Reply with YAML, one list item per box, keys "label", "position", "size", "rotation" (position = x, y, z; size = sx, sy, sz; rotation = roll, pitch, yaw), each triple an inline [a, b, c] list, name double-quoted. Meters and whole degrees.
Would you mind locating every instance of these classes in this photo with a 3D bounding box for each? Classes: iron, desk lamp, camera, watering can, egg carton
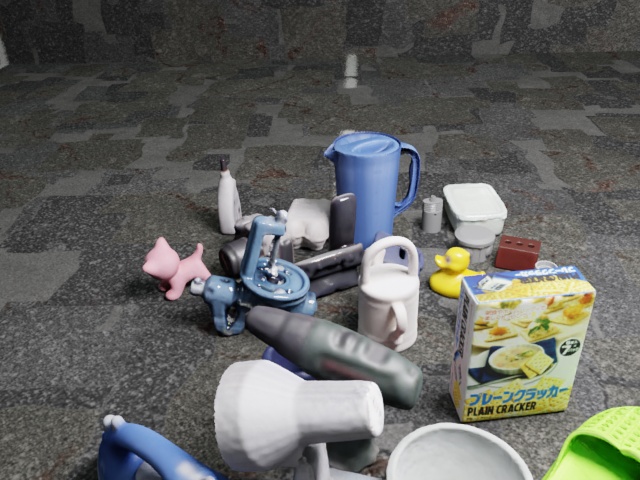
- label: "iron"
  position: [-0.196, 0.273, 0.674]
  size: [0.257, 0.141, 0.119]
  rotation: [19, 37, 31]
- label: "desk lamp"
  position: [-0.006, 0.238, 0.651]
  size: [0.203, 0.214, 0.118]
  rotation: [5, 32, 12]
- label: "camera"
  position: [-0.141, 0.008, 1.155]
  size: [0.137, 0.101, 0.142]
  rotation: [-23, 37, -31]
- label: "watering can"
  position: [0.107, 0.076, 0.934]
  size: [0.101, 0.194, 0.172]
  rotation: [-20, 35, -26]
- label: "egg carton"
  position: [-0.023, -0.037, 1.254]
  size: [0.107, 0.069, 0.150]
  rotation: [3, 31, 8]

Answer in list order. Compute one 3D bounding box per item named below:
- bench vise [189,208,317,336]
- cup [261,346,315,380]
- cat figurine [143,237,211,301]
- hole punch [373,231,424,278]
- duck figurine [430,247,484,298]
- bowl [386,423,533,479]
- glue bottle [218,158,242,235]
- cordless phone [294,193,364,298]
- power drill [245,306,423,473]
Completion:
- label: "bench vise"
  position: [-0.111, 0.059, 0.951]
  size: [0.208, 0.220, 0.121]
  rotation: [-14, 33, -19]
- label: "cup"
  position: [-0.046, 0.204, 0.825]
  size: [0.118, 0.095, 0.091]
  rotation: [-16, 33, -21]
- label: "cat figurine"
  position: [-0.274, 0.047, 1.081]
  size: [0.128, 0.118, 0.067]
  rotation: [-21, 35, -28]
- label: "hole punch"
  position: [0.148, 0.039, 1.094]
  size: [0.101, 0.091, 0.108]
  rotation: [3, 31, 9]
- label: "duck figurine"
  position: [0.258, 0.055, 1.064]
  size: [0.104, 0.086, 0.077]
  rotation: [7, 32, 15]
- label: "bowl"
  position: [0.160, 0.302, 0.669]
  size: [0.167, 0.075, 0.167]
  rotation: [-2, 31, 1]
- label: "glue bottle"
  position: [-0.205, -0.102, 1.272]
  size: [0.037, 0.173, 0.078]
  rotation: [2, 31, 8]
- label: "cordless phone"
  position: [0.010, 0.004, 1.069]
  size: [0.148, 0.185, 0.093]
  rotation: [-19, 35, -26]
- label: "power drill"
  position: [0.013, 0.192, 0.731]
  size: [0.229, 0.209, 0.076]
  rotation: [10, 33, 19]
